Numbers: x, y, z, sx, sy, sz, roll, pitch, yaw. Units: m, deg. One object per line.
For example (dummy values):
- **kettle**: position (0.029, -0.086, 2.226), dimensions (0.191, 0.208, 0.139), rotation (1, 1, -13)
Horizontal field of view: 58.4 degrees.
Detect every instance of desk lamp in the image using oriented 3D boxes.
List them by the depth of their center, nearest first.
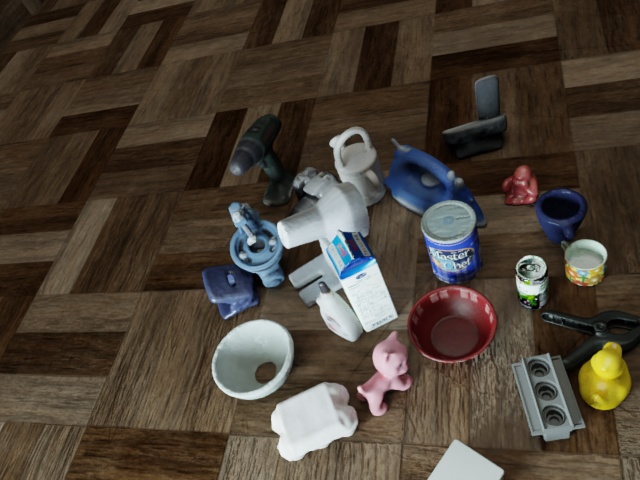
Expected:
- **desk lamp**: position (0.011, 0.004, 1.172), dimensions (0.203, 0.214, 0.117), rotation (-32, 47, -6)

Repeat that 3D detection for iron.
- **iron**: position (0.250, -0.129, 1.238), dimensions (0.119, 0.142, 0.257), rotation (-43, 49, -15)

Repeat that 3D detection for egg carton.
- **egg carton**: position (-0.011, 0.320, 1.014), dimensions (0.150, 0.070, 0.107), rotation (-26, 47, -1)

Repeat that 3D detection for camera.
- **camera**: position (-0.021, -0.096, 1.346), dimensions (0.137, 0.101, 0.142), rotation (-45, 50, -17)

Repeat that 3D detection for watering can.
- **watering can**: position (0.080, -0.179, 1.312), dimensions (0.172, 0.194, 0.101), rotation (24, 64, 35)

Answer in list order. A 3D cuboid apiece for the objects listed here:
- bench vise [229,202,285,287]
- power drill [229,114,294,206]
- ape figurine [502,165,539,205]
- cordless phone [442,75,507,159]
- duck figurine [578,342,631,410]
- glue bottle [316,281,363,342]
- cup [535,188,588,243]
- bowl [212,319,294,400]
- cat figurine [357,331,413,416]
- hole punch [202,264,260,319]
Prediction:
- **bench vise**: position (-0.163, -0.019, 1.256), dimensions (0.121, 0.220, 0.206), rotation (-39, 48, -12)
- **power drill**: position (-0.133, -0.184, 1.391), dimensions (0.075, 0.209, 0.230), rotation (0, 52, 22)
- **ape figurine**: position (0.422, -0.119, 1.195), dimensions (0.076, 0.092, 0.077), rotation (-36, 48, -9)
- **cordless phone**: position (0.347, -0.289, 1.304), dimensions (0.147, 0.185, 0.094), rotation (-18, 48, 7)
- **duck figurine**: position (0.453, 0.211, 0.910), dimensions (0.077, 0.086, 0.105), rotation (17, 60, 32)
- **glue bottle**: position (0.027, 0.129, 1.089), dimensions (0.077, 0.173, 0.037), rotation (21, 62, 34)
- **cup**: position (0.466, -0.028, 1.099), dimensions (0.091, 0.095, 0.117), rotation (-11, 49, 14)
- **bowl**: position (-0.120, 0.243, 1.119), dimensions (0.167, 0.075, 0.167), rotation (-11, 49, 13)
- **cat figurine**: position (0.112, 0.229, 1.008), dimensions (0.128, 0.118, 0.067), rotation (-43, 50, -16)
- **hole punch**: position (-0.196, 0.099, 1.258), dimensions (0.101, 0.091, 0.108), rotation (-27, 47, -1)
